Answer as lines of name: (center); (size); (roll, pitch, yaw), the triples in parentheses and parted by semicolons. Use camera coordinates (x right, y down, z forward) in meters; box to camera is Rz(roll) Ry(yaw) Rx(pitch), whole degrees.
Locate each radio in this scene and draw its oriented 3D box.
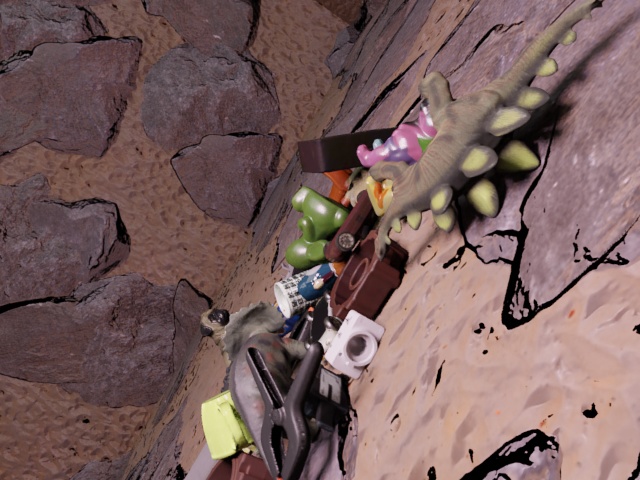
radio: (0.074, -0.195, 1.154); (0.131, 0.229, 0.073); (18, 117, 63)

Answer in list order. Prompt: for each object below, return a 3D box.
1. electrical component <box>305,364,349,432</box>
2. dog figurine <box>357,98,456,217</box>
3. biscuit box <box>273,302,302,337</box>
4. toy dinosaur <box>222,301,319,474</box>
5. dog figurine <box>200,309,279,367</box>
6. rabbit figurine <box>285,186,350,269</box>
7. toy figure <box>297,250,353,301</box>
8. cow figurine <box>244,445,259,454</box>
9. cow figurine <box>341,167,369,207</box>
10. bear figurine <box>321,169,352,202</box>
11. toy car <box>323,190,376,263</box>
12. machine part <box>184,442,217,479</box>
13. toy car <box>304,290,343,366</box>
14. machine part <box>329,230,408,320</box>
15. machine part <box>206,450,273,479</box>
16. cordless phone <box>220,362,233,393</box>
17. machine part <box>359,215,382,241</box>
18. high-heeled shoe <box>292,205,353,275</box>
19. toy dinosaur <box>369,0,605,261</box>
electrical component: (0.004, 0.245, 0.810); (0.047, 0.075, 0.119); (-53, 18, 29)
dog figurine: (0.183, -0.144, 0.928); (0.219, 0.191, 0.108); (-14, 4, 37)
biscuit box: (-0.078, 0.175, 1.282); (0.202, 0.063, 0.059); (-43, 22, 51)
toy dinosaur: (-0.097, 0.241, 0.930); (0.131, 0.192, 0.405); (-57, 12, 18)
dog figurine: (-0.216, 0.264, 1.280); (0.172, 0.191, 0.121); (-73, 7, -52)
rabbit figurine: (-0.002, -0.004, 1.163); (0.159, 0.121, 0.170); (39, 103, 42)
toy figure: (0.025, 0.066, 1.079); (0.154, 0.057, 0.064); (-36, 30, 12)
cow figurine: (-0.141, 0.361, 1.037); (0.068, 0.098, 0.167); (-60, 12, -29)
cow figurine: (0.108, -0.119, 1.201); (0.127, 0.085, 0.195); (-54, 9, 26)
bear figurine: (0.022, -0.096, 1.380); (0.196, 0.132, 0.120); (-50, -9, 21)
toy car: (0.075, -0.039, 1.041); (0.202, 0.053, 0.089); (-56, 3, -24)
machine part: (-0.224, 0.474, 1.141); (0.243, 0.079, 0.079); (-58, 13, 0)
toy car: (0.012, 0.157, 1.001); (0.073, 0.056, 0.202); (-50, 11, 14)
machine part: (0.082, 0.067, 0.945); (0.179, 0.056, 0.179); (-56, 12, 18)
machine part: (-0.153, 0.460, 0.893); (0.201, 0.087, 0.201); (-34, 28, 59)
cordless phone: (-0.181, 0.328, 1.150); (0.184, 0.089, 0.147); (-57, 13, 21)
machine part: (0.109, -0.031, 1.100); (0.139, 0.039, 0.084); (-21, 48, 67)
high-heeled shoe: (0.004, 0.019, 1.288); (0.248, 0.086, 0.145); (-48, 15, 21)
toy dinosaur: (0.209, -0.143, 0.744); (0.471, 0.105, 0.199); (-59, 39, 24)
